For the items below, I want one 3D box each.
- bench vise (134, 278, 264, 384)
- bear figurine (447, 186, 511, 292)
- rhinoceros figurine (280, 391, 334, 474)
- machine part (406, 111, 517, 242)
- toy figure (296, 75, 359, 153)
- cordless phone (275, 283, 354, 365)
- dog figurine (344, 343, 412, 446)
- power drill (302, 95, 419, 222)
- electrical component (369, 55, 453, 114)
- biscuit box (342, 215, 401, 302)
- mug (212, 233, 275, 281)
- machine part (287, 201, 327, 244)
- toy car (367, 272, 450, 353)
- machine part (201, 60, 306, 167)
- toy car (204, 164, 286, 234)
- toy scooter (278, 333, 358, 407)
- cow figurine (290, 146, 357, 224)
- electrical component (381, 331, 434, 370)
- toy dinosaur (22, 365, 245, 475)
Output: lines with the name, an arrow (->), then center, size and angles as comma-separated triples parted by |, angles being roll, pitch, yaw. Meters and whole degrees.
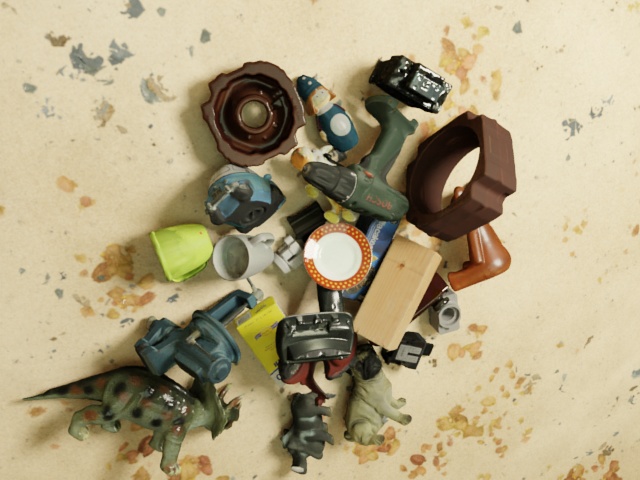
bench vise -> -0.209, 0.163, 0.995 | 0.240, 0.224, 0.128 | -41, 123, -32
bear figurine -> 0.303, -0.012, 1.097 | 0.132, 0.120, 0.195 | -29, 88, 40
rhinoceros figurine -> -0.029, 0.420, 1.165 | 0.112, 0.073, 0.190 | -2, 108, -16
machine part -> 0.251, -0.112, 0.972 | 0.087, 0.201, 0.201 | 23, 146, -27
toy figure -> 0.013, -0.230, 0.965 | 0.154, 0.058, 0.064 | 52, 51, -22
cordless phone -> -0.013, 0.134, 1.004 | 0.147, 0.088, 0.184 | -2, 74, -13
dog figurine -> 0.085, 0.333, 1.164 | 0.172, 0.121, 0.190 | -37, 99, -4
power drill -> 0.086, -0.146, 0.938 | 0.232, 0.086, 0.207 | 30, 69, -35
electrical component -> 0.161, -0.274, 0.946 | 0.115, 0.134, 0.058 | 22, 101, -19
biscuit box -> 0.092, 0.019, 1.066 | 0.059, 0.063, 0.202 | 17, 103, -21
mug -> -0.126, 0.021, 0.981 | 0.109, 0.107, 0.081 | -45, 74, 19
machine part -> -0.002, -0.003, 1.047 | 0.084, 0.039, 0.138 | -32, 112, -9
toy car -> 0.179, 0.147, 1.121 | 0.202, 0.053, 0.089 | -41, 69, 4
machine part -> -0.112, -0.216, 0.924 | 0.179, 0.056, 0.179 | -1, 106, -4
toy car -> -0.144, -0.081, 0.943 | 0.109, 0.103, 0.161 | -42, 157, 20
toy scooter -> 0.010, 0.254, 1.077 | 0.184, 0.075, 0.135 | -30, 109, -23
cow figurine -> 0.019, -0.118, 0.991 | 0.167, 0.068, 0.098 | 53, 49, -24
electrical component -> 0.201, 0.242, 1.180 | 0.119, 0.048, 0.074 | 18, 104, -18
toy dinosaur -> -0.333, 0.308, 1.028 | 0.405, 0.131, 0.192 | 27, 87, -17
